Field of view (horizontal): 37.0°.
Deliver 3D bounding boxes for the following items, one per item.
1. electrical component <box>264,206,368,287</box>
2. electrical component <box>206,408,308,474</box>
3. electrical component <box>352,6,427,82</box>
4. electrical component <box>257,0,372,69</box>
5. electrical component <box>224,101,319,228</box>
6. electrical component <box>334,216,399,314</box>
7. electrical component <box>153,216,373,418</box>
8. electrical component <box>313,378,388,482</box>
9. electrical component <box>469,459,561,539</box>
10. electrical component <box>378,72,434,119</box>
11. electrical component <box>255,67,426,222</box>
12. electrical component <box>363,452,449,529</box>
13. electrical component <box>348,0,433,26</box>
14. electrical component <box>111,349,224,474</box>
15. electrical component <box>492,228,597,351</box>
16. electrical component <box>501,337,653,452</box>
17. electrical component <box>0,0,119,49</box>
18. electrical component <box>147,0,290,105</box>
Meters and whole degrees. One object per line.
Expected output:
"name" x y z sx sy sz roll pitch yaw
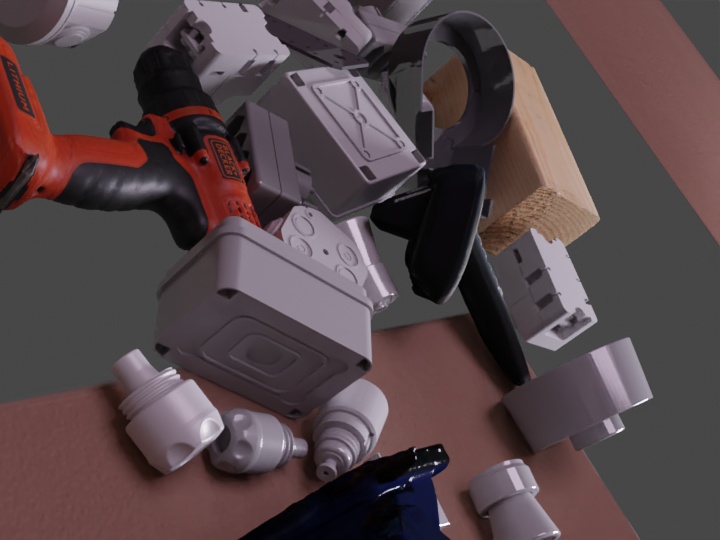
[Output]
"electrical component" -0.038 0.002 0.705 0.080 0.051 0.080 33 34 -26
"electrical component" -0.054 0.096 0.597 0.061 0.035 0.035 17 43 -46
"electrical component" 0.009 -0.224 1.020 0.083 0.047 0.075 2 54 -52
"electrical component" -0.039 -0.218 0.947 0.089 0.050 0.055 44 31 -10
"electrical component" -0.059 -0.062 0.752 0.076 0.047 0.083 24 39 -36
"electrical component" 0.000 0.000 0.768 0.044 0.044 0.065 -8 67 -55
"electrical component" -0.055 0.029 0.627 0.113 0.078 0.057 30 38 -30
"electrical component" -0.009 0.098 0.646 0.040 0.040 0.078 44 31 -9
"electrical component" 0.102 0.160 0.718 0.045 0.045 0.055 10 48 -47
"electrical component" 0.037 -0.157 0.991 0.040 0.040 0.078 19 30 -41
"electrical component" -0.017 -0.101 0.842 0.108 0.056 0.109 53 30 6
"electrical component" 0.016 0.140 0.630 0.055 0.048 0.066 10 48 -58
"electrical component" 0.034 -0.284 1.071 0.062 0.096 0.061 -11 64 -56
"electrical component" -0.103 0.070 0.553 0.062 0.043 0.043 51 30 5
"electrical component" 0.156 0.019 0.934 0.050 0.056 0.089 18 43 -41
"electrical component" 0.168 0.101 0.814 0.108 0.108 0.060 -6 68 -55
"electrical component" -0.195 -0.179 0.674 0.080 0.080 0.051 58 26 14
"electrical component" -0.106 -0.159 0.790 0.050 0.056 0.089 56 31 10
